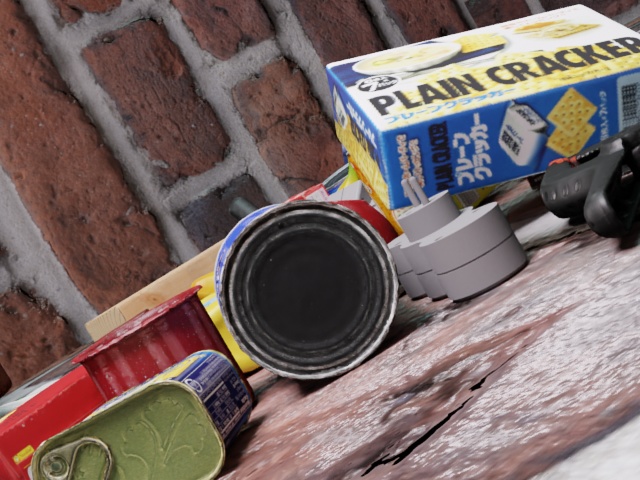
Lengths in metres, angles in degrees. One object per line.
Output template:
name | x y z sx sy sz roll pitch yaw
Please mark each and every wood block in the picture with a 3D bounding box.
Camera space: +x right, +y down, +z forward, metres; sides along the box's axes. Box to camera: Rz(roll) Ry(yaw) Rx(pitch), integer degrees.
wood block | -0.113 0.062 1.057 0.205 0.090 0.091 -34 5 -35

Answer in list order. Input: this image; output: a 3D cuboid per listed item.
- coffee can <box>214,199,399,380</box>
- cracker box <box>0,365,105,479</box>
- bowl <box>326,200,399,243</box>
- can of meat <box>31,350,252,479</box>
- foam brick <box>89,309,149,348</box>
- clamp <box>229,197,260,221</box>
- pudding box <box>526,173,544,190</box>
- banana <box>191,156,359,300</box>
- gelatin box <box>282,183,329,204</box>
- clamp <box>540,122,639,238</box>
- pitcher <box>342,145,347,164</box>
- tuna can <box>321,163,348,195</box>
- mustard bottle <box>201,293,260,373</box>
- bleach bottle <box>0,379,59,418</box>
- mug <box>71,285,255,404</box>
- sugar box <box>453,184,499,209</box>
coffee can | -0.014 0.027 0.666 0.102 0.103 0.140 -31 4 -5
cracker box | -0.220 0.161 0.717 0.214 0.072 0.164 -29 4 28
bowl | -0.006 0.001 0.848 0.162 0.055 0.162 -7 -2 0
can of meat | -0.092 0.107 0.578 0.102 0.057 0.084 -29 2 12
foam brick | -0.138 0.101 0.841 0.053 0.078 0.051 -33 5 -6
clamp | -0.042 0.000 1.156 0.039 0.120 0.172 -41 12 -24
pudding box | 0.220 -0.089 0.891 0.090 0.039 0.113 -28 7 30
banana | -0.025 0.005 0.973 0.197 0.069 0.037 -41 14 -10
gelatin box | 0.000 -0.012 1.150 0.030 0.089 0.073 -33 5 -23
clamp | 0.192 -0.051 0.612 0.164 0.036 0.210 -31 3 -4
pitcher | 0.159 -0.129 1.307 0.243 0.145 0.149 -21 21 45
tuna can | 0.035 -0.061 1.170 0.086 0.033 0.086 -35 10 7
mustard bottle | -0.071 0.070 0.868 0.096 0.058 0.192 -29 4 -12
bleach bottle | -0.273 0.177 0.999 0.102 0.068 0.251 -30 2 -2
mug | -0.094 0.085 0.678 0.093 0.081 0.117 -30 4 4
sugar box | 0.079 -0.021 1.018 0.177 0.048 0.093 -31 4 40
